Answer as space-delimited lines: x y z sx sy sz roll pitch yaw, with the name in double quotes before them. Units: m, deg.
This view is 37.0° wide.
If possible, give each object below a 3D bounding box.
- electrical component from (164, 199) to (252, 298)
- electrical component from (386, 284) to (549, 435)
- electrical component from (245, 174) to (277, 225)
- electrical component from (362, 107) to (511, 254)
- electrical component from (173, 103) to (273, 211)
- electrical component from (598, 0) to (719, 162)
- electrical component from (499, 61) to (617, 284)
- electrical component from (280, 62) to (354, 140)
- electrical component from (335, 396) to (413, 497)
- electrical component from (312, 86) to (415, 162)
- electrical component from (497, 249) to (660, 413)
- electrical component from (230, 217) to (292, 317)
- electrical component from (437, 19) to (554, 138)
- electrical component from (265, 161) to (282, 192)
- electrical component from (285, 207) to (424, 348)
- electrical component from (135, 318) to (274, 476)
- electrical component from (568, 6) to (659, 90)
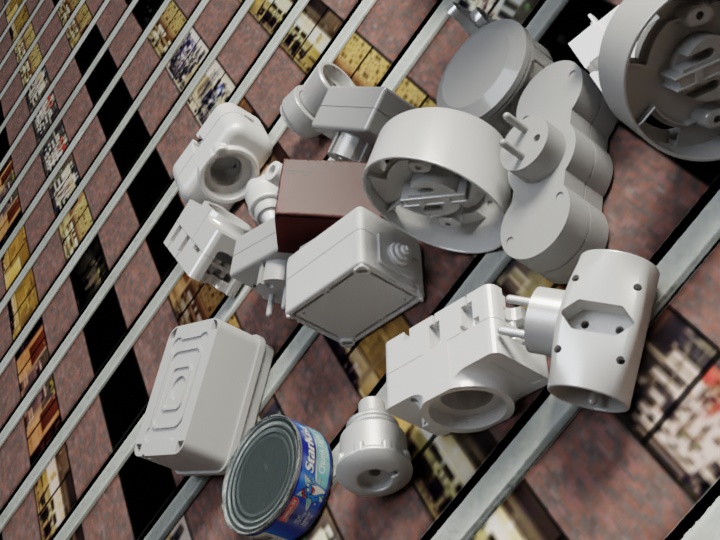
"electrical component" -0.130 -0.024 0.959 0.055 0.050 0.089 -57 33 6
"electrical component" 0.062 0.059 0.636 0.089 0.050 0.055 -34 42 36
"electrical component" -0.079 -0.053 0.926 0.035 0.035 0.061 -45 39 23
"electrical component" 0.051 -0.056 0.696 0.099 0.099 0.064 -24 42 43
"electrical component" -0.129 -0.101 1.011 0.095 0.054 0.059 -51 34 15
"electrical component" 0.179 -0.108 0.563 0.099 0.099 0.064 -55 27 9
"electrical component" 0.109 -0.067 0.644 0.052 0.074 0.138 -19 52 46
"electrical component" -0.036 -0.145 0.927 0.055 0.045 0.045 -39 39 31
"electrical component" 0.008 0.108 0.679 0.048 0.048 0.062 -40 31 29
"electrical component" -0.001 -0.100 0.844 0.083 0.047 0.075 16 79 57
"electrical component" 0.114 0.030 0.578 0.079 0.043 0.077 9 71 26
"electrical component" -0.061 0.001 0.848 0.083 0.047 0.075 -26 45 41
"electrical component" 0.095 -0.124 0.727 0.080 0.051 0.080 -33 42 36
"electrical component" -0.047 -0.066 0.867 0.043 0.062 0.043 -33 42 36
"electrical component" 0.000 0.000 0.753 0.096 0.062 0.061 -35 41 35
"electrical component" -0.121 0.102 0.846 0.078 0.057 0.113 -14 55 49
"electrical component" 0.164 -0.132 0.640 0.055 0.048 0.066 -38 69 24
